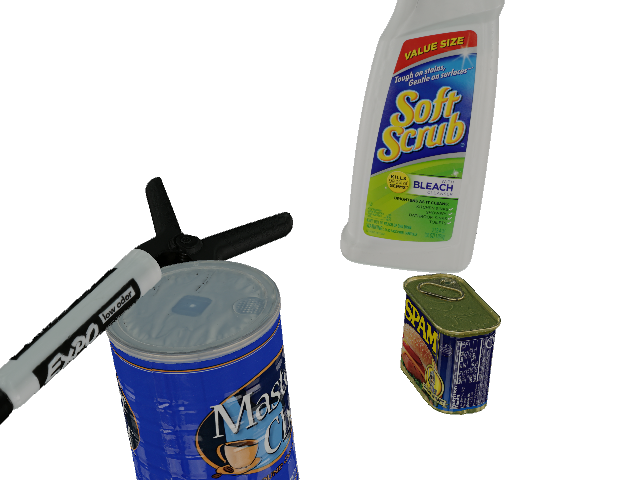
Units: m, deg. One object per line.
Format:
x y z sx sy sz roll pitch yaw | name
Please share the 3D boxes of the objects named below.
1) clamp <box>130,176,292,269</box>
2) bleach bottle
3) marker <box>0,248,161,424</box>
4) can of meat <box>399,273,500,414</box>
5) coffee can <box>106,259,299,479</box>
-0.142 0.008 1.070 0.165 0.036 0.209 19 39 17 | clamp
0.071 -0.104 0.749 0.102 0.251 0.068 7 25 9 | bleach bottle
-0.112 0.045 0.450 0.020 0.020 0.121 0 34 41 | marker
0.107 0.088 0.911 0.057 0.084 0.102 -6 26 -17 | can of meat
-0.069 0.097 0.650 0.103 0.140 0.103 -4 28 2 | coffee can
